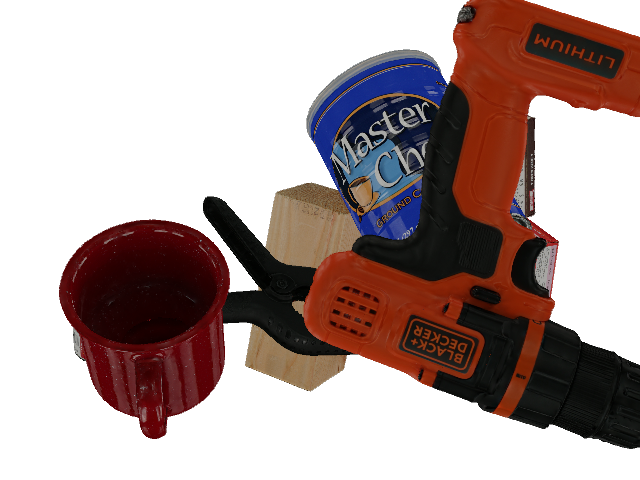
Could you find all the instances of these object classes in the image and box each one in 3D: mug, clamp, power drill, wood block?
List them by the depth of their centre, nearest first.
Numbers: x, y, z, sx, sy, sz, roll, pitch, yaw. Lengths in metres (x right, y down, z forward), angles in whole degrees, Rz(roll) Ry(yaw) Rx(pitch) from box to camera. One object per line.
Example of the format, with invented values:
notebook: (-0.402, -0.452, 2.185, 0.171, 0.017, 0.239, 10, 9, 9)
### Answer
power drill: (0.103, -0.008, 0.503, 0.184, 0.188, 0.057, 20, 6, 2)
mug: (-0.095, 0.058, 0.606, 0.093, 0.117, 0.081, -6, -40, -7)
clamp: (-0.048, 0.055, 0.962, 0.210, 0.036, 0.164, 28, 45, 4)
wood block: (-0.011, 0.049, 1.200, 0.090, 0.206, 0.090, 18, 18, 22)

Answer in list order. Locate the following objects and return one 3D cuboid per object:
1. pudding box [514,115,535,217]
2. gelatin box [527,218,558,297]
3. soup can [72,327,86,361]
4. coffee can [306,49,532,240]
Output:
pudding box: (0.141, -0.072, 0.926, 0.039, 0.090, 0.114, -13, 21, -22)
gelatin box: (0.222, 0.025, 1.161, 0.030, 0.089, 0.073, -10, 30, -19)
soup can: (-0.224, 0.070, 1.111, 0.068, 0.102, 0.068, 4, 21, -2)
coffee can: (0.064, -0.042, 0.720, 0.102, 0.140, 0.103, -21, -25, -11)
